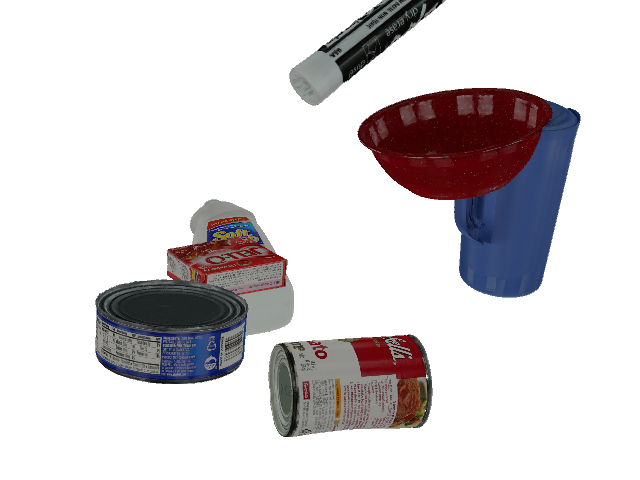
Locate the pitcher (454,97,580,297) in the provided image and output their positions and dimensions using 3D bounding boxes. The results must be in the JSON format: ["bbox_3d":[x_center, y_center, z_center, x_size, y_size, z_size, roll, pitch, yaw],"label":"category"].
[{"bbox_3d":[0.231,-0.052,1.329,0.149,0.243,0.145,3,27,0],"label":"pitcher"}]

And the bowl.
[{"bbox_3d":[0.115,-0.077,0.897,0.162,0.055,0.162,-9,25,4],"label":"bowl"}]

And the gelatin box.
[{"bbox_3d":[-0.086,0.024,0.984,0.089,0.030,0.073,-10,23,-33],"label":"gelatin box"}]

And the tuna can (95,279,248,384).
[{"bbox_3d":[-0.084,0.051,0.606,0.086,0.034,0.086,4,15,-1],"label":"tuna can"}]

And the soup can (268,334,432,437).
[{"bbox_3d":[0.020,0.104,0.763,0.102,0.068,0.069,-2,0,-17],"label":"soup can"}]

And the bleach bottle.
[{"bbox_3d":[-0.106,0.017,1.200,0.102,0.068,0.251,-6,27,-15],"label":"bleach bottle"}]

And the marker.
[{"bbox_3d":[0.036,-0.102,0.476,0.121,0.020,0.020,-41,16,-20],"label":"marker"}]
